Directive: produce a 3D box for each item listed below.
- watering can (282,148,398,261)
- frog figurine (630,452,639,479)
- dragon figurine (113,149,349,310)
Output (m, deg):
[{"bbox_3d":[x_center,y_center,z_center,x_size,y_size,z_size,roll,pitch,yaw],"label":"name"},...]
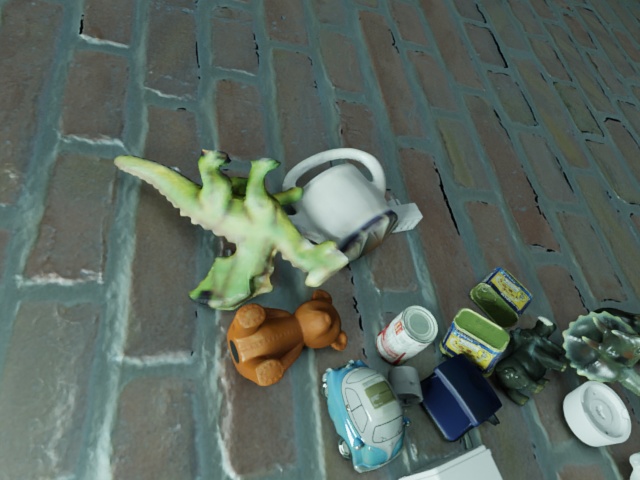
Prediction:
[{"bbox_3d":[0.003,-0.049,0.971,0.351,0.102,0.226,-33,73,-25],"label":"watering can"},{"bbox_3d":[0.602,0.441,0.870,0.135,0.121,0.163,44,30,-35],"label":"frog figurine"},{"bbox_3d":[-0.155,-0.010,0.843,0.410,0.120,0.246,6,72,2],"label":"dragon figurine"}]
